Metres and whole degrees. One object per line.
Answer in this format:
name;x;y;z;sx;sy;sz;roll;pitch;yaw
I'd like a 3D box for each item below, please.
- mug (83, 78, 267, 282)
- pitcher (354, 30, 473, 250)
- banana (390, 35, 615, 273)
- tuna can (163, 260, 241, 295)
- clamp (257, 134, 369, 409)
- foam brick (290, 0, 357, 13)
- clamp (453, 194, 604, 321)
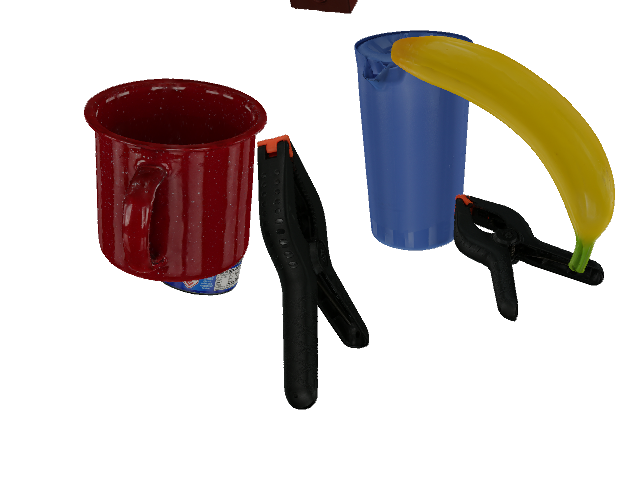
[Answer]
mug;-0.078;-0.026;0.554;0.093;0.081;0.117;7;29;4
pitcher;0.117;-0.120;1.249;0.149;0.243;0.145;-5;25;-5
banana;0.130;-0.073;0.695;0.070;0.198;0.037;-40;-8;11
tuna can;-0.121;0.022;1.053;0.086;0.034;0.086;11;20;-4
clamp;-0.010;0.019;0.876;0.036;0.210;0.164;-12;2;20
foam brick;0.003;-0.224;0.831;0.053;0.051;0.078;9;-36;17
clamp;0.198;0.008;1.071;0.120;0.039;0.171;-9;44;-21
